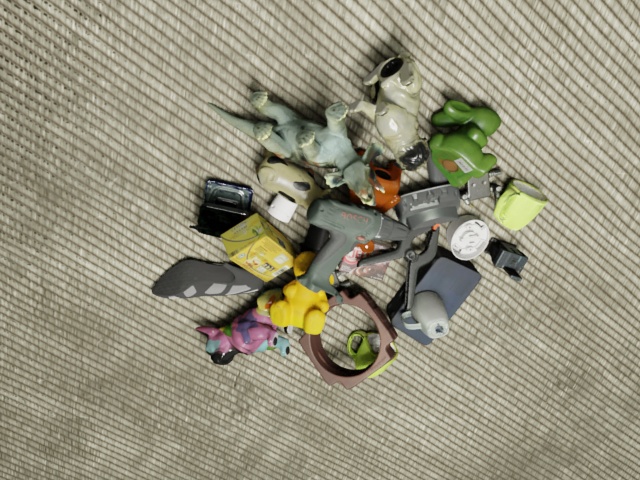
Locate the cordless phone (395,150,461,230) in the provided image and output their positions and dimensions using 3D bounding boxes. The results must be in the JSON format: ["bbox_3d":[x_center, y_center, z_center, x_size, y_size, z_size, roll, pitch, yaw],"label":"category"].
[{"bbox_3d":[0.234,-0.124,1.201,0.147,0.089,0.184,-12,104,0],"label":"cordless phone"}]

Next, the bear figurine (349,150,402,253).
[{"bbox_3d":[0.103,-0.077,1.191,0.120,0.132,0.195,15,128,-10],"label":"bear figurine"}]

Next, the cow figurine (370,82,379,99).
[{"bbox_3d":[0.154,-0.271,1.120,0.098,0.068,0.167,-1,112,0],"label":"cow figurine"}]

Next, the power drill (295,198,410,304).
[{"bbox_3d":[0.058,0.025,1.104,0.232,0.086,0.207,23,103,-27],"label":"power drill"}]

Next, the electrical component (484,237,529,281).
[{"bbox_3d":[0.445,0.046,1.265,0.075,0.119,0.047,17,112,-10],"label":"electrical component"}]

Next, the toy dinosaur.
[{"bbox_3d":[-0.031,-0.195,1.081,0.131,0.405,0.192,-57,147,-11],"label":"toy dinosaur"}]

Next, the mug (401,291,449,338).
[{"bbox_3d":[0.244,0.177,1.231,0.110,0.107,0.080,-11,112,-3],"label":"mug"}]

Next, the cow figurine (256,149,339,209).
[{"bbox_3d":[-0.043,-0.111,1.142,0.195,0.127,0.085,29,111,-16],"label":"cow figurine"}]

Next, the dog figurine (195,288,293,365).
[{"bbox_3d":[-0.182,0.205,1.285,0.219,0.191,0.108,-1,156,20],"label":"dog figurine"}]

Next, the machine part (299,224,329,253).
[{"bbox_3d":[-0.003,-0.004,1.245,0.084,0.039,0.138,11,115,-2],"label":"machine part"}]

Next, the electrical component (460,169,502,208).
[{"bbox_3d":[0.365,-0.117,1.223,0.102,0.045,0.078,-7,116,-3],"label":"electrical component"}]

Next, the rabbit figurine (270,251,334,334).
[{"bbox_3d":[-0.023,0.105,1.205,0.122,0.162,0.173,10,107,20],"label":"rabbit figurine"}]

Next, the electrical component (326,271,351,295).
[{"bbox_3d":[0.025,0.103,1.303,0.094,0.021,0.063,-18,115,3],"label":"electrical component"}]

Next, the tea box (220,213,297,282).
[{"bbox_3d":[-0.129,0.020,1.180,0.098,0.068,0.169,-31,149,7],"label":"tea box"}]

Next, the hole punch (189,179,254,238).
[{"bbox_3d":[-0.208,-0.064,1.180,0.142,0.092,0.115,10,142,-13],"label":"hole punch"}]

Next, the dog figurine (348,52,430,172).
[{"bbox_3d":[0.172,-0.247,1.059,0.172,0.121,0.190,-52,130,0],"label":"dog figurine"}]

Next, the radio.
[{"bbox_3d":[0.273,0.135,1.315,0.131,0.073,0.229,28,107,-16],"label":"radio"}]

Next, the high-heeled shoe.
[{"bbox_3d":[-0.260,0.106,1.268,0.249,0.086,0.145,-16,148,21],"label":"high-heeled shoe"}]

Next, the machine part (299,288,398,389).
[{"bbox_3d":[0.069,0.233,1.284,0.201,0.087,0.201,-39,78,12],"label":"machine part"}]

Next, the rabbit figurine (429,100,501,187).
[{"bbox_3d":[0.307,-0.221,1.139,0.159,0.121,0.170,39,69,-2],"label":"rabbit figurine"}]
